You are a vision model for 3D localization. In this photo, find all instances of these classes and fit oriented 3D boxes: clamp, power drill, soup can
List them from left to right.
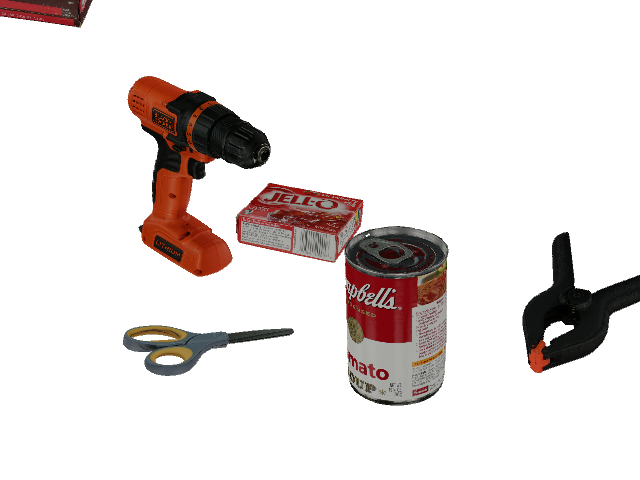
[{"bbox_3d":[-0.125,-0.060,1.095,0.185,0.188,0.057,30,38,34],"label":"power drill"},{"bbox_3d":[0.051,0.050,0.716,0.068,0.102,0.068,-2,27,1],"label":"soup can"},{"bbox_3d":[0.241,0.056,1.031,0.171,0.039,0.120,-36,42,-28],"label":"clamp"}]

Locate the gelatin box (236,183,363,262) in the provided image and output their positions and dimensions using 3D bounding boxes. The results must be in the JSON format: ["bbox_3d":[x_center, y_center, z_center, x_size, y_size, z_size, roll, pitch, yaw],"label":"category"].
[{"bbox_3d":[-0.017,-0.017,0.897,0.089,0.030,0.073,12,28,16],"label":"gelatin box"}]

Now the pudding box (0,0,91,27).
[{"bbox_3d":[-0.234,-0.224,0.894,0.090,0.039,0.113,8,36,-5],"label":"pudding box"}]

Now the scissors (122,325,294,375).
[{"bbox_3d":[-0.117,0.121,1.188,0.201,0.016,0.096,3,26,-16],"label":"scissors"}]
